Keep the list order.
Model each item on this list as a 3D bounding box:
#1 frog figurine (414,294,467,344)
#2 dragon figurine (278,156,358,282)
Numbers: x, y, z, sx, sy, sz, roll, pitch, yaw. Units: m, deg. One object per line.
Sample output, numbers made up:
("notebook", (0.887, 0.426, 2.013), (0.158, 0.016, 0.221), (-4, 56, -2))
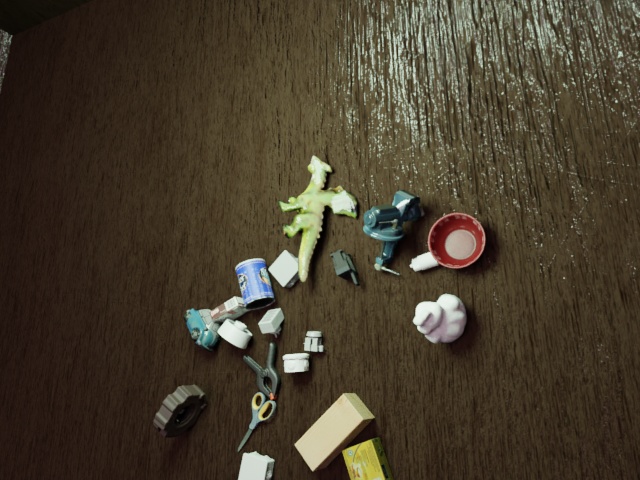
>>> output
("frog figurine", (0.323, 0.207, 1.374), (0.124, 0.158, 0.137), (36, 93, 29))
("dragon figurine", (0.005, -0.084, 1.671), (0.242, 0.120, 0.417), (-19, 67, 12))
